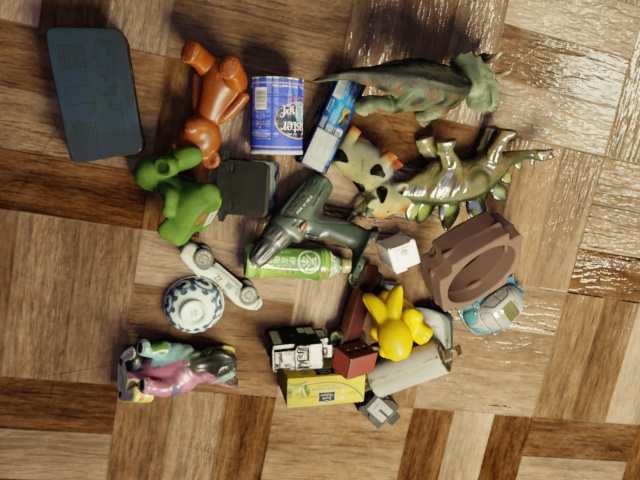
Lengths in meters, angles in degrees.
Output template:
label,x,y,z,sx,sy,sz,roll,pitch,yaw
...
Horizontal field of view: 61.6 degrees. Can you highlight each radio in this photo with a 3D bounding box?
label,x,y,z,sx,sy,sz,roll,pitch,yaw
radio,-0.398,-0.259,0.966,0.131,0.073,0.229,-8,105,-12

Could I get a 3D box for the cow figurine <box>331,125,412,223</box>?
label,x,y,z,sx,sy,sz,roll,pitch,yaw
cow figurine,0.101,-0.122,1.064,0.195,0.085,0.127,43,100,23

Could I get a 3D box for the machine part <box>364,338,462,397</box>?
label,x,y,z,sx,sy,sz,roll,pitch,yaw
machine part,0.189,0.274,1.151,0.243,0.079,0.079,-28,108,21

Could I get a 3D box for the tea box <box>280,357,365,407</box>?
label,x,y,z,sx,sy,sz,roll,pitch,yaw
tea box,0.003,0.303,1.160,0.170,0.098,0.068,0,101,-15

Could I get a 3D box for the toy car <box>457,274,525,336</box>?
label,x,y,z,sx,sy,sz,roll,pitch,yaw
toy car,0.405,0.153,1.220,0.162,0.103,0.109,-38,108,-1

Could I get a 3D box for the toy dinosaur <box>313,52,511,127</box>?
label,x,y,z,sx,sy,sz,roll,pitch,yaw
toy dinosaur,0.198,-0.290,1.005,0.405,0.192,0.131,-13,93,-40

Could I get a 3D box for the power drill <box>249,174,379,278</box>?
label,x,y,z,sx,sy,sz,roll,pitch,yaw
power drill,-0.002,-0.003,1.064,0.207,0.086,0.232,26,70,7

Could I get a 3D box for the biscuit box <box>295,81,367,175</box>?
label,x,y,z,sx,sy,sz,roll,pitch,yaw
biscuit box,0.021,-0.235,1.072,0.059,0.063,0.202,24,95,-16

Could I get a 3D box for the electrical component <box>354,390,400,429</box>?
label,x,y,z,sx,sy,sz,roll,pitch,yaw
electrical component,0.142,0.391,1.236,0.075,0.048,0.119,-42,105,-1

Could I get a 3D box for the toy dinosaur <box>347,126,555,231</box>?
label,x,y,z,sx,sy,sz,roll,pitch,yaw
toy dinosaur,0.267,-0.122,1.132,0.472,0.105,0.198,-10,108,-2

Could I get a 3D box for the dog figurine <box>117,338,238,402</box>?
label,x,y,z,sx,sy,sz,roll,pitch,yaw
dog figurine,-0.275,0.263,1.085,0.219,0.191,0.108,9,61,-38

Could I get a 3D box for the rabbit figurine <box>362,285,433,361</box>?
label,x,y,z,sx,sy,sz,roll,pitch,yaw
rabbit figurine,0.155,0.171,1.084,0.122,0.173,0.162,-15,102,14

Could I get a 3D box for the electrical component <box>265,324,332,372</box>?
label,x,y,z,sx,sy,sz,roll,pitch,yaw
electrical component,-0.044,0.224,1.124,0.134,0.115,0.058,-2,104,-11

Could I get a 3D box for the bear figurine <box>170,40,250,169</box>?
label,x,y,z,sx,sy,sz,roll,pitch,yaw
bear figurine,-0.214,-0.241,0.988,0.120,0.132,0.195,28,90,13

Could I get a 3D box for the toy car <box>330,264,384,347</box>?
label,x,y,z,sx,sy,sz,roll,pitch,yaw
toy car,0.077,0.146,1.160,0.089,0.053,0.202,8,100,-43

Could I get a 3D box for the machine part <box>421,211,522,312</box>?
label,x,y,z,sx,sy,sz,roll,pitch,yaw
machine part,0.320,0.047,1.141,0.201,0.087,0.200,-31,142,-5

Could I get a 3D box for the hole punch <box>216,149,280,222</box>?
label,x,y,z,sx,sy,sz,roll,pitch,yaw
hole punch,-0.140,-0.105,1.059,0.116,0.092,0.142,9,104,16

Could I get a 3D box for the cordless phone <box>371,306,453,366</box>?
label,x,y,z,sx,sy,sz,roll,pitch,yaw
cordless phone,0.203,0.221,1.207,0.184,0.089,0.146,-1,103,6

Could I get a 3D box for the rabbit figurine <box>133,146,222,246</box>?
label,x,y,z,sx,sy,sz,roll,pitch,yaw
rabbit figurine,-0.276,-0.097,0.991,0.170,0.121,0.159,39,131,5

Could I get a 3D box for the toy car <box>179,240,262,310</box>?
label,x,y,z,sx,sy,sz,roll,pitch,yaw
toy car,-0.197,0.074,1.078,0.201,0.073,0.056,42,86,-17
